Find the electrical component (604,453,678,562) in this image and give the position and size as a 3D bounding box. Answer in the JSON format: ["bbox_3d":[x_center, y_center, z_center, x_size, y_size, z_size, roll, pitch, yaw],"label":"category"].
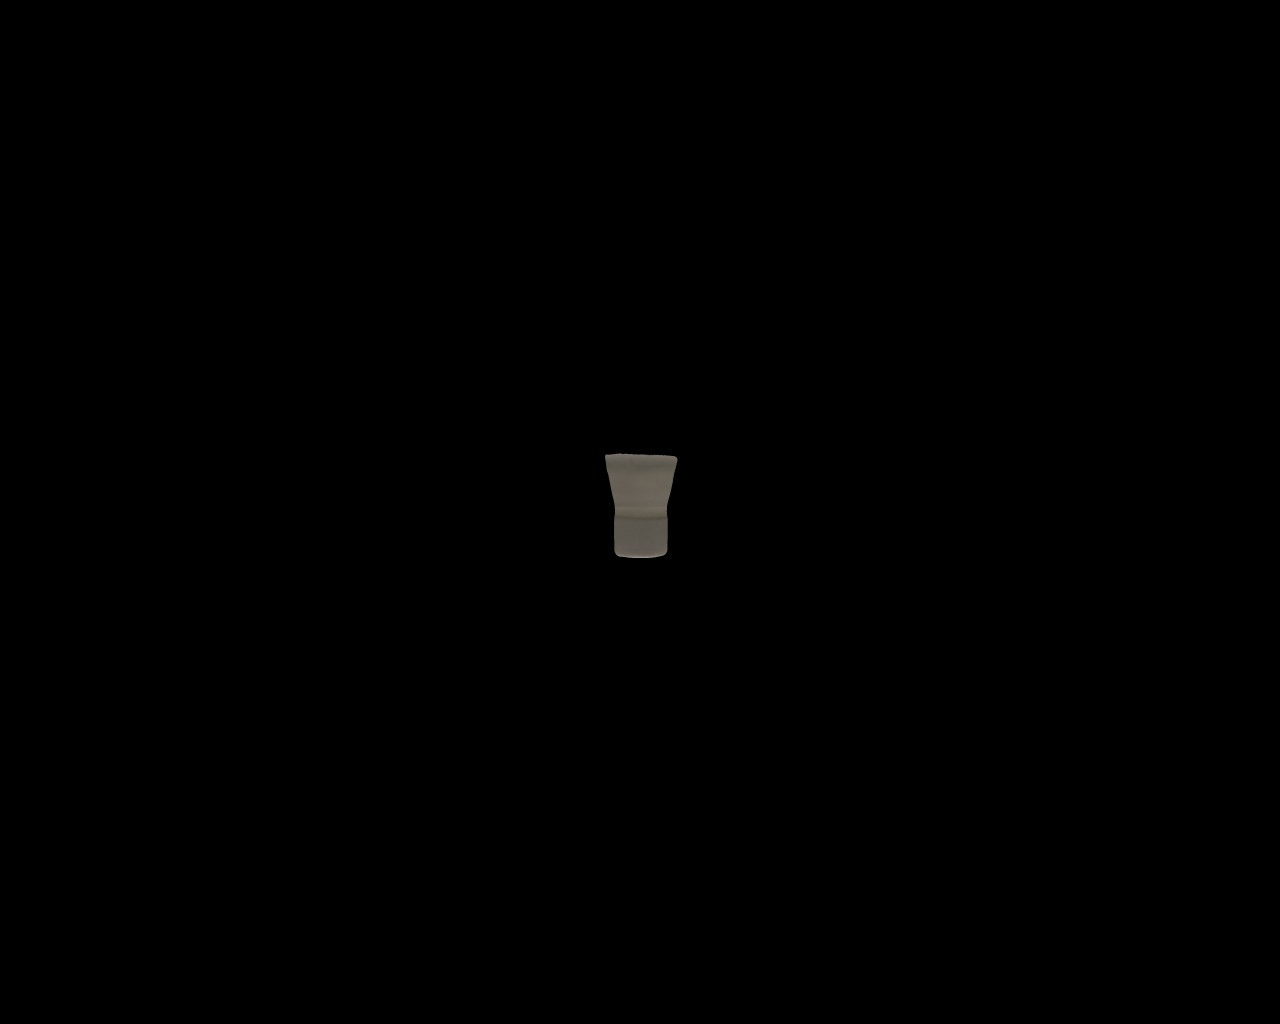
[{"bbox_3d":[0.001,-0.003,0.650,0.044,0.065,0.044,0,4,0],"label":"electrical component"}]
